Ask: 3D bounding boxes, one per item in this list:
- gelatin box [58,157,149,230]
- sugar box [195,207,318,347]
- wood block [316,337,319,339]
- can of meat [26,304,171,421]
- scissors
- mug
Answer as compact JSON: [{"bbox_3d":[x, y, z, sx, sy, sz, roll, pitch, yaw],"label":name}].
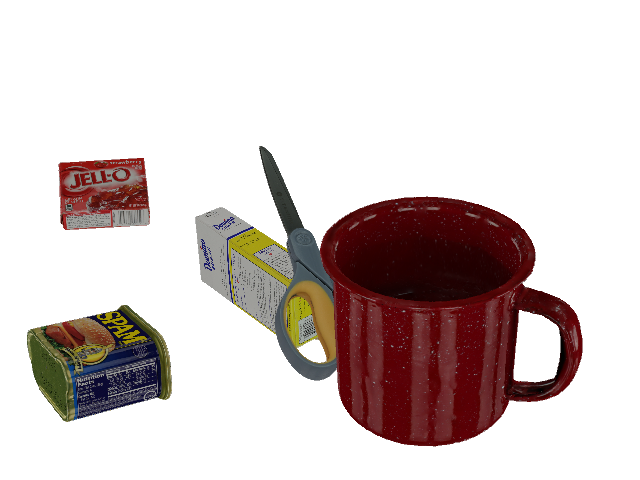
[{"bbox_3d":[-0.223,-0.049,1.096,0.089,0.073,0.030,-4,-41,-12],"label":"gelatin box"},{"bbox_3d":[-0.070,0.039,1.193,0.048,0.093,0.176,-24,40,-30],"label":"sugar box"},{"bbox_3d":[0.057,0.064,1.524,0.091,0.090,0.206,6,22,11],"label":"wood block"},{"bbox_3d":[-0.178,0.097,0.850,0.083,0.057,0.102,-12,22,-29],"label":"can of meat"},{"bbox_3d":[0.006,0.011,0.725,0.096,0.202,0.016,9,-44,-13],"label":"scissors"},{"bbox_3d":[0.058,0.039,0.478,0.117,0.081,0.093,11,33,21],"label":"mug"}]
